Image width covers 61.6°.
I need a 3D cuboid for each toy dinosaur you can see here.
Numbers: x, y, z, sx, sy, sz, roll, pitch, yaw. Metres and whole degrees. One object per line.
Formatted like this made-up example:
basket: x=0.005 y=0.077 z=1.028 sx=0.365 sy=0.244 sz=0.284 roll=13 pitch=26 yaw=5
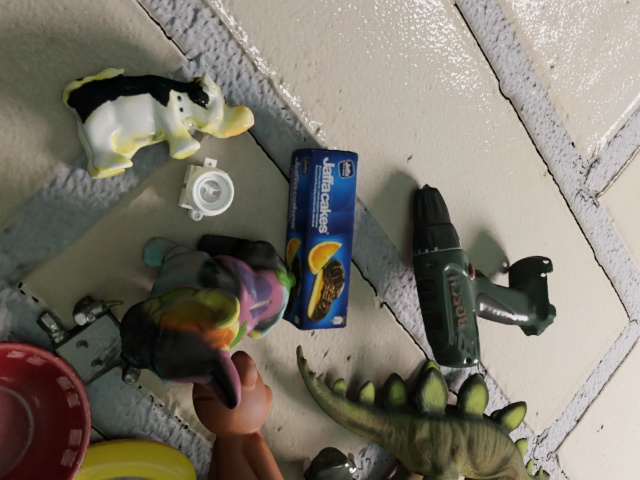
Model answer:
toy dinosaur: x=0.154 y=0.263 z=0.709 sx=0.471 sy=0.105 sz=0.198 roll=22 pitch=80 yaw=-26

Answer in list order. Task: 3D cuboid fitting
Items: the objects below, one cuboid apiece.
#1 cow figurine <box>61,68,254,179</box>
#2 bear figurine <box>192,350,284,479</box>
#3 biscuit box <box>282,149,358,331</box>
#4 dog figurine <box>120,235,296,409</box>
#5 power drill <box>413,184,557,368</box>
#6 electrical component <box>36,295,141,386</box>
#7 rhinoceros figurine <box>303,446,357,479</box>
cow figurine: x=-0.151 y=-0.125 z=0.520 sx=0.167 sy=0.068 sz=0.098 roll=-22 pitch=100 yaw=-23
bear figurine: x=-0.072 y=0.214 z=0.576 sx=0.132 sy=0.120 sz=0.196 roll=8 pitch=69 yaw=-52
biscuit box: x=-0.001 y=-0.002 z=0.612 sx=0.063 sy=0.059 sz=0.202 roll=1 pitch=97 yaw=-26
dog figurine: x=-0.087 y=0.066 z=0.493 sx=0.191 sy=0.219 sz=0.108 roll=-1 pitch=101 yaw=-25
power drill: x=0.214 y=0.048 z=0.705 sx=0.207 sy=0.086 sz=0.232 roll=8 pitch=75 yaw=-34
electrical component: x=-0.216 y=0.100 z=0.529 sx=0.078 sy=0.045 sz=0.102 roll=-31 pitch=110 yaw=-21
rhinoceros figurine: x=0.027 y=0.337 z=0.649 sx=0.073 sy=0.112 sz=0.190 roll=-8 pitch=117 yaw=3
